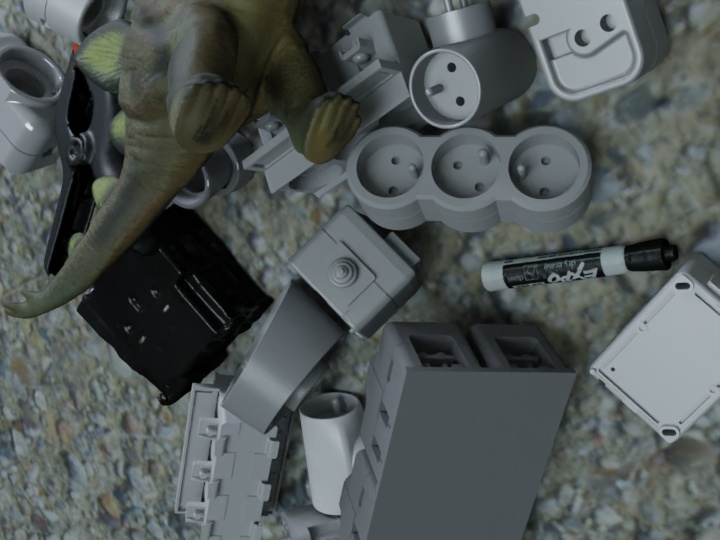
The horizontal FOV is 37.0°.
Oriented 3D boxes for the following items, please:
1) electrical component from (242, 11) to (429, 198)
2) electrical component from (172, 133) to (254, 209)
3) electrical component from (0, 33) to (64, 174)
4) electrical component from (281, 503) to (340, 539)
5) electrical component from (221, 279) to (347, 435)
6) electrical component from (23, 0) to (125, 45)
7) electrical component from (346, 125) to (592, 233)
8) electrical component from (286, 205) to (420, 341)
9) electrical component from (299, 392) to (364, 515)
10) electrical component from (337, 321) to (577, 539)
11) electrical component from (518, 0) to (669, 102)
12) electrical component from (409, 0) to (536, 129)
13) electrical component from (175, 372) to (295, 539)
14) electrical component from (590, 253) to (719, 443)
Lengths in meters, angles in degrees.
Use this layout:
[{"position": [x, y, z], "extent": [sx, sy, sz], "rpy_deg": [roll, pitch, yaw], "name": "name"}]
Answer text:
[{"position": [-0.009, -0.101, 0.661], "extent": [0.121, 0.079, 0.063], "rpy_deg": [-31, 70, 37], "name": "electrical component"}, {"position": [-0.104, -0.070, 0.740], "extent": [0.045, 0.055, 0.045], "rpy_deg": [12, 115, 28], "name": "electrical component"}, {"position": [-0.261, -0.130, 0.816], "extent": [0.095, 0.054, 0.059], "rpy_deg": [50, 127, 5], "name": "electrical component"}, {"position": [-0.022, 0.193, 0.783], "extent": [0.081, 0.064, 0.042], "rpy_deg": [-137, 40, -66], "name": "electrical component"}, {"position": [-0.056, 0.061, 0.741], "extent": [0.064, 0.099, 0.099], "rpy_deg": [39, 125, 6], "name": "electrical component"}, {"position": [-0.198, -0.188, 0.753], "extent": [0.047, 0.055, 0.055], "rpy_deg": [33, 123, 13], "name": "electrical component"}, {"position": [0.067, -0.047, 0.636], "extent": [0.138, 0.073, 0.052], "rpy_deg": [2, 73, 13], "name": "electrical component"}, {"position": [0.000, 0.000, 0.675], "extent": [0.061, 0.096, 0.061], "rpy_deg": [-44, 81, -1], "name": "electrical component"}, {"position": [-0.001, 0.132, 0.766], "extent": [0.079, 0.043, 0.077], "rpy_deg": [2, 111, 24], "name": "electrical component"}, {"position": [0.053, 0.123, 0.681], "extent": [0.105, 0.060, 0.186], "rpy_deg": [2, 120, -17], "name": "electrical component"}, {"position": [0.121, -0.143, 0.565], "extent": [0.054, 0.059, 0.095], "rpy_deg": [-15, 101, 36], "name": "electrical component"}, {"position": [0.060, -0.125, 0.600], "extent": [0.043, 0.077, 0.079], "rpy_deg": [-7, 105, 35], "name": "electrical component"}, {"position": [-0.093, 0.146, 0.809], "extent": [0.079, 0.063, 0.121], "rpy_deg": [5, 119, -14], "name": "electrical component"}, {"position": [0.187, 0.037, 0.601], "extent": [0.062, 0.061, 0.096], "rpy_deg": [42, 118, 11], "name": "electrical component"}]
